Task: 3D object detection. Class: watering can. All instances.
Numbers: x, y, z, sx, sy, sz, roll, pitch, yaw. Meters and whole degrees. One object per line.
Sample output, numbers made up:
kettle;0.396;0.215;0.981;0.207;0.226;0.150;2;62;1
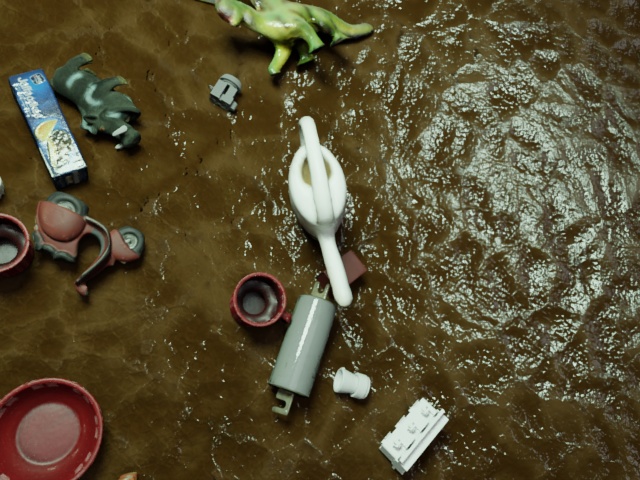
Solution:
watering can;0.003;-0.047;0.935;0.104;0.351;0.222;-10;-11;-2

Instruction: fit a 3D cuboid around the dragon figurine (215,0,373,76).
dragon figurine;-0.059;-0.494;1.092;0.121;0.242;0.417;-25;10;47
